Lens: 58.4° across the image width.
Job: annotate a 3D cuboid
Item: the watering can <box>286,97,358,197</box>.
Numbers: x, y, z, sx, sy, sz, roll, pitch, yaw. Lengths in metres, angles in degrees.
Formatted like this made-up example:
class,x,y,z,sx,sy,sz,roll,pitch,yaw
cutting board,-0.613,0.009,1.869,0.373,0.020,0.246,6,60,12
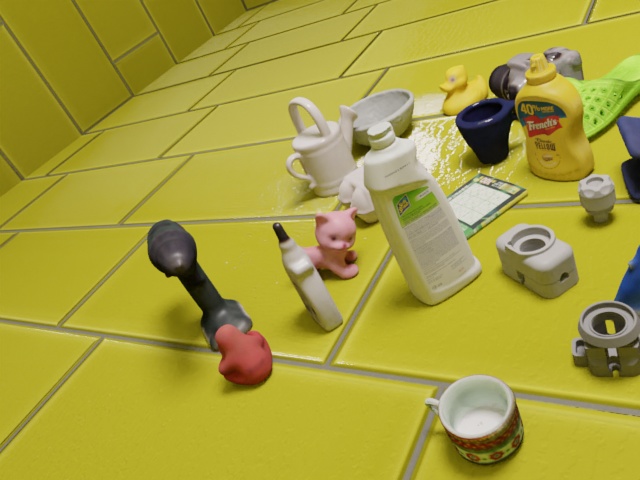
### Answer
class,x,y,z,sx,sy,sz,roll,pitch,yaw
watering can,0.002,-0.193,1.105,0.100,0.194,0.173,1,41,38

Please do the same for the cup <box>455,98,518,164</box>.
class,x,y,z,sx,sy,sz,roll,pitch,yaw
cup,0.295,-0.182,0.961,0.117,0.095,0.091,-18,32,15

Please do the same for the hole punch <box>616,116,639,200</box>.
class,x,y,z,sx,sy,sz,roll,pitch,yaw
hole punch,0.451,-0.120,0.754,0.101,0.091,0.109,-12,34,23

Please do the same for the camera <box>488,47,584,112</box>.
class,x,y,z,sx,sy,sz,roll,pitch,yaw
camera,0.390,-0.306,1.069,0.143,0.101,0.136,-32,31,-8

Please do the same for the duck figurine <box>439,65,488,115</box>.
class,x,y,z,sx,sy,sz,roll,pitch,yaw
duck figurine,0.290,-0.317,1.175,0.104,0.086,0.077,-30,31,-5

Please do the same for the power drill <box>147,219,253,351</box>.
class,x,y,z,sx,sy,sz,roll,pitch,yaw
power drill,-0.187,0.061,0.857,0.076,0.209,0.228,-34,32,-12

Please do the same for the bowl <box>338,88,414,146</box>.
class,x,y,z,sx,sy,sz,roll,pitch,yaw
bowl,0.126,-0.246,1.205,0.167,0.075,0.167,-19,32,13

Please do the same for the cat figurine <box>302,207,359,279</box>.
class,x,y,z,sx,sy,sz,roll,pitch,yaw
cat figurine,0.008,0.003,0.883,0.127,0.118,0.067,-19,32,13

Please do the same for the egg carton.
class,x,y,z,sx,sy,sz,roll,pitch,yaw
egg carton,0.109,-0.096,1.000,0.150,0.069,0.107,-34,32,-12

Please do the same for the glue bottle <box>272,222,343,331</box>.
class,x,y,z,sx,sy,sz,roll,pitch,yaw
glue bottle,-0.024,0.045,0.790,0.037,0.173,0.078,-34,32,-10

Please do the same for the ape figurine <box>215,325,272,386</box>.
class,x,y,z,sx,sy,sz,roll,pitch,yaw
ape figurine,-0.109,0.150,0.779,0.078,0.092,0.076,-36,32,-15

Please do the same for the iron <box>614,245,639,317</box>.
class,x,y,z,sx,sy,sz,roll,pitch,yaw
iron,0.412,-0.013,0.575,0.258,0.142,0.118,-22,31,8
